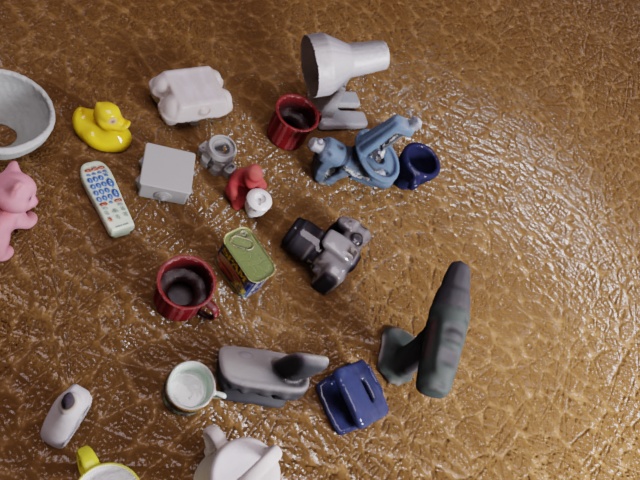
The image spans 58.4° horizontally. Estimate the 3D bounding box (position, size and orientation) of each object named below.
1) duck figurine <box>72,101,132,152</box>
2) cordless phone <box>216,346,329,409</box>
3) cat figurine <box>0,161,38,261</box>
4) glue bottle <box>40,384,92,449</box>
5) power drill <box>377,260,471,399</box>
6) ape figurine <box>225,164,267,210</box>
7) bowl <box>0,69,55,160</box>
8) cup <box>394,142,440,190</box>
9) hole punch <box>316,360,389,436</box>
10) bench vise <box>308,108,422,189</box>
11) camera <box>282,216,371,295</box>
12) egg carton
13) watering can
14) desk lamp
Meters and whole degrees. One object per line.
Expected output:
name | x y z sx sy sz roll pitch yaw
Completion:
duck figurine | -0.379 -0.210 1.004 0.105 0.086 0.077 26 56 -11
cordless phone | -0.074 0.191 0.877 0.148 0.184 0.094 10 61 -20
cat figurine | -0.469 -0.049 0.857 0.067 0.117 0.128 25 56 -11
glue bottle | -0.329 0.223 0.748 0.037 0.173 0.078 32 55 -7
power drill | 0.184 0.168 0.997 0.076 0.208 0.229 21 57 -14
ape figurine | -0.133 -0.108 1.063 0.078 0.092 0.076 4 63 -23
bowl | -0.523 -0.192 0.933 0.168 0.074 0.167 11 60 -20
cup | 0.196 -0.139 1.234 0.092 0.094 0.118 25 56 -11
hole punch | 0.063 0.258 0.964 0.101 0.091 0.108 -18 73 -31
bench vise | 0.091 -0.172 1.125 0.208 0.219 0.121 -10 69 -29
camera | 0.010 0.004 1.067 0.137 0.100 0.143 36 55 -4
egg carton | -0.248 -0.279 1.112 0.151 0.069 0.107 -19 74 -32
watering can | -0.100 0.330 0.787 0.173 0.193 0.101 35 55 -5
desk lamp | 0.039 -0.333 1.189 0.204 0.213 0.118 -7 68 -28
